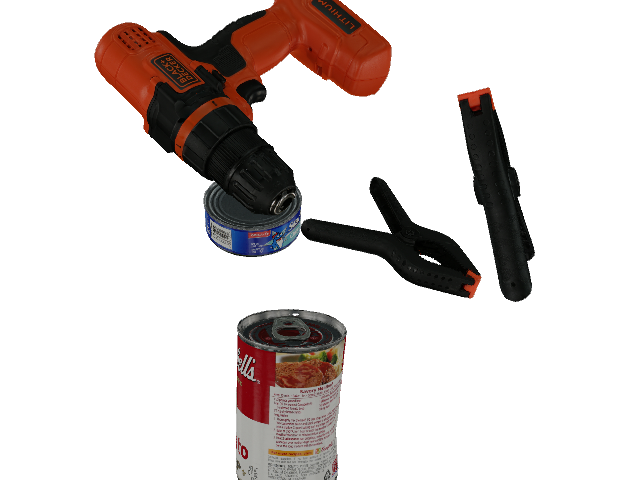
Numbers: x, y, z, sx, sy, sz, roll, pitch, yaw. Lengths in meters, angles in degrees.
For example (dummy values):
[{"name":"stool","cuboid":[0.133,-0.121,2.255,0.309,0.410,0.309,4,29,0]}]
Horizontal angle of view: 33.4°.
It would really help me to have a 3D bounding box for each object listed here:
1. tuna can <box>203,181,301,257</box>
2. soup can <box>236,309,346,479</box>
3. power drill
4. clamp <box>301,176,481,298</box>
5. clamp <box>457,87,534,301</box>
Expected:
[{"name":"tuna can","cuboid":[-0.059,-0.023,0.937,0.086,0.034,0.086,1,38,-1]},{"name":"soup can","cuboid":[-0.019,0.102,0.673,0.068,0.102,0.068,2,16,-1]},{"name":"power drill","cuboid":[-0.037,-0.110,0.757,0.187,0.184,0.057,-30,-25,-37]},{"name":"clamp","cuboid":[0.090,0.006,1.259,0.210,0.036,0.164,37,42,26]},{"name":"clamp","cuboid":[0.146,-0.036,0.874,0.039,0.171,0.120,-17,20,11]}]
